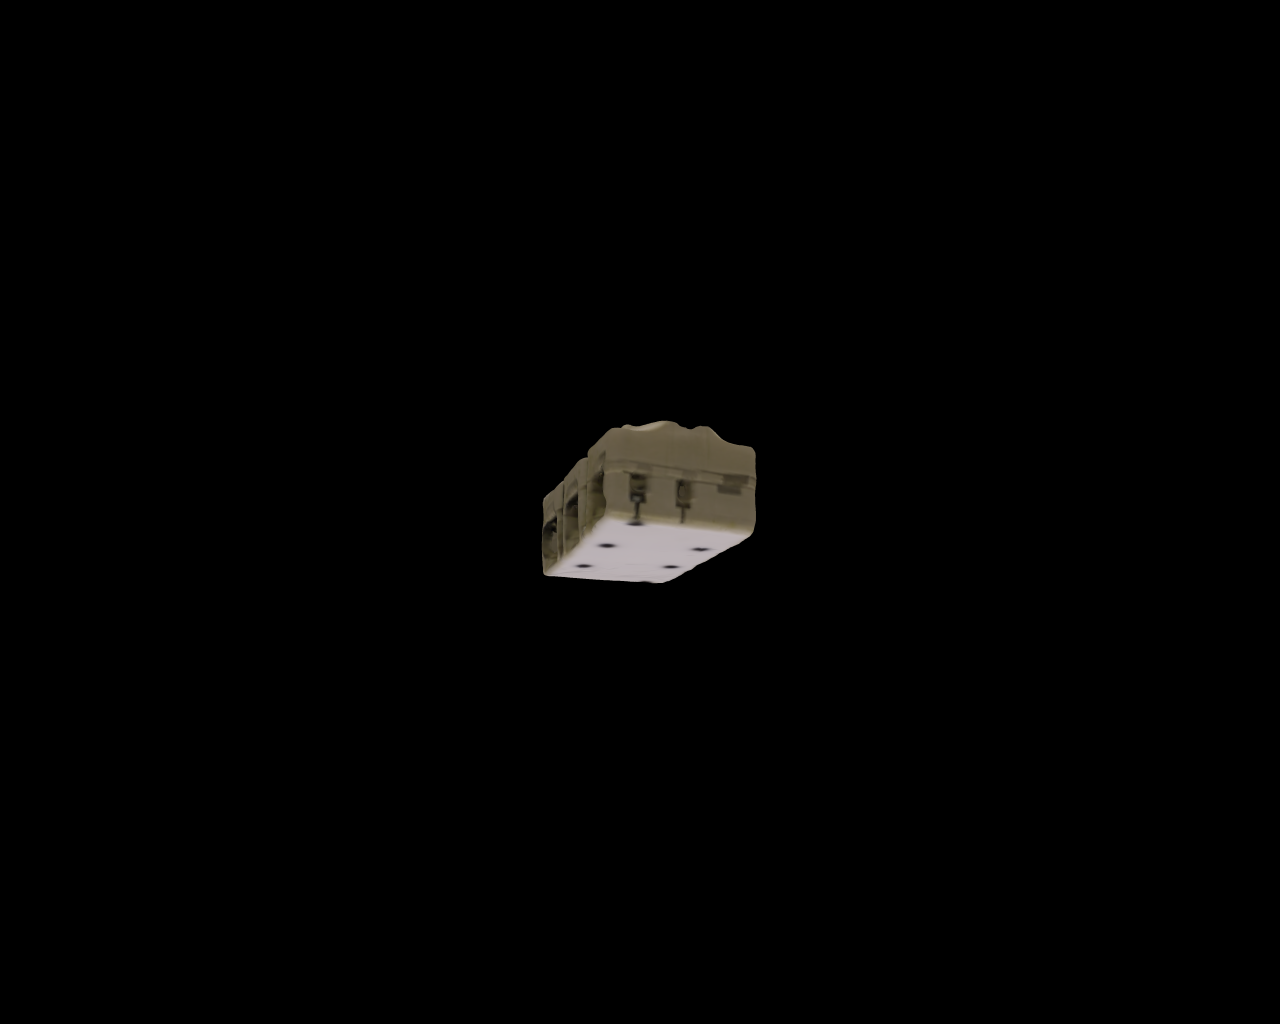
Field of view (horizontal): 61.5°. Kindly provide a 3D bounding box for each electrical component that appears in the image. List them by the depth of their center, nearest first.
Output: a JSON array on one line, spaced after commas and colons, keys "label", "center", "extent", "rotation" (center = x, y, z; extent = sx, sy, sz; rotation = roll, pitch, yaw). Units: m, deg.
[{"label": "electrical component", "center": [0.001, -0.003, 0.650], "extent": [0.089, 0.062, 0.150], "rotation": [6, -17, -19]}]
